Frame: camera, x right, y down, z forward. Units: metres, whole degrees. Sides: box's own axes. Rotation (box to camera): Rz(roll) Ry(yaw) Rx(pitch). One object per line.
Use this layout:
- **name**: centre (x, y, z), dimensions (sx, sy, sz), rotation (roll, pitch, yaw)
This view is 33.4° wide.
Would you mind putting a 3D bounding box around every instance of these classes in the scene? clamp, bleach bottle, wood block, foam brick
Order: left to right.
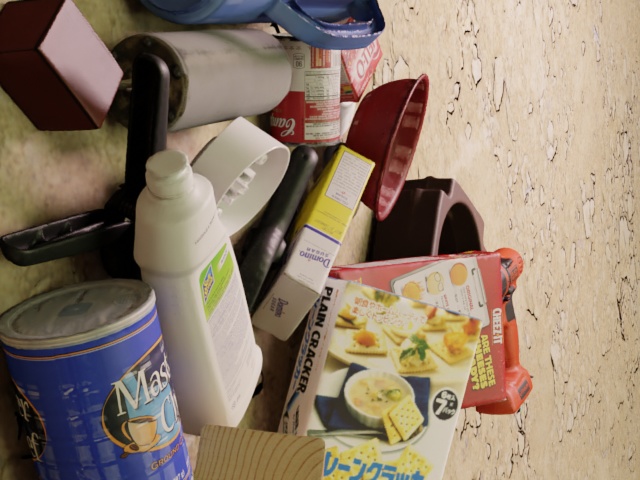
- **foam brick**: centre (-0.178, -0.117, 0.713), dimensions (0.078, 0.051, 0.053), rotation (59, 39, -46)
- **clamp**: centre (-0.140, -0.015, 0.766), dimensions (0.164, 0.036, 0.210), rotation (-52, 157, -17)
- **bleach bottle**: centre (-0.092, 0.034, 0.787), dimensions (0.102, 0.068, 0.251), rotation (-72, 164, -44)
- **wood block**: centre (-0.045, 0.209, 0.839), dimensions (0.206, 0.091, 0.090), rotation (91, 7, -72)
- **clamp**: centre (-0.049, 0.007, 0.963), dimensions (0.120, 0.039, 0.171), rotation (98, 17, -69)

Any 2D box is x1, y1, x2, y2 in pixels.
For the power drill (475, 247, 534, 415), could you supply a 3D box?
- **power drill**: centre (0.214, 0.113, 1.299), dimensions (0.184, 0.057, 0.188), rotation (-27, 114, -61)

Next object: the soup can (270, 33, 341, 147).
- **soup can**: centre (-0.014, -0.143, 1.010), dimensions (0.068, 0.069, 0.102), rotation (-27, 120, -61)

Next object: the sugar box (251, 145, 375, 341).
- **sugar box**: centre (-0.007, 0.001, 1.014), dimensions (0.093, 0.048, 0.176), rotation (-55, -174, 49)

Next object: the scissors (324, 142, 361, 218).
- **scissors**: centre (0.048, -0.083, 1.206), dimensions (0.201, 0.016, 0.096), rotation (-45, 129, -55)

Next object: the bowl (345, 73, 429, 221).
- **bowl**: centre (0.064, -0.104, 1.123), dimensions (0.162, 0.055, 0.162), rotation (19, 90, -79)

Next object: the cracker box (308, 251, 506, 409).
- **cracker box**: centre (0.092, 0.101, 1.124), dimensions (0.213, 0.072, 0.164), rotation (-5, 95, -31)

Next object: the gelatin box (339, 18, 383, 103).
- **gelatin box**: centre (0.033, -0.198, 1.113), dimensions (0.089, 0.030, 0.073), rotation (-63, 143, -40)

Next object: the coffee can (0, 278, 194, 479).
- **coffee can**: centre (-0.147, 0.109, 0.711), dimensions (0.102, 0.103, 0.140), rotation (-39, 124, -58)

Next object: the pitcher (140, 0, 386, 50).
- **pitcher**: centre (-0.045, -0.233, 0.891), dimensions (0.242, 0.149, 0.145), rotation (-26, 123, -58)
